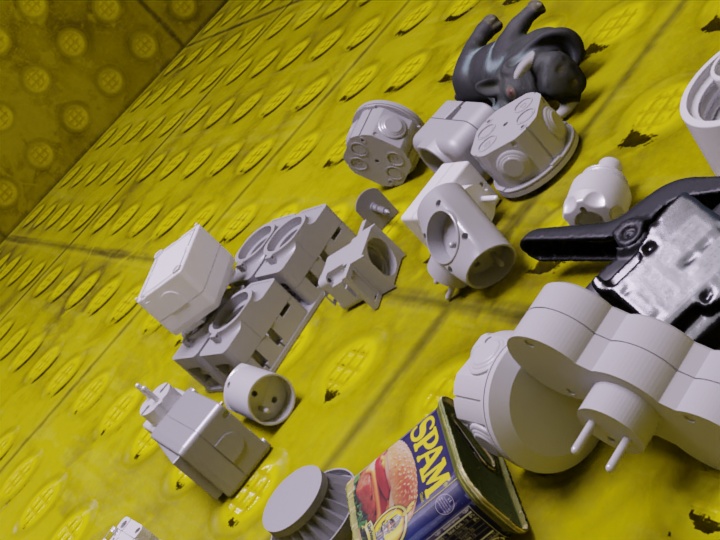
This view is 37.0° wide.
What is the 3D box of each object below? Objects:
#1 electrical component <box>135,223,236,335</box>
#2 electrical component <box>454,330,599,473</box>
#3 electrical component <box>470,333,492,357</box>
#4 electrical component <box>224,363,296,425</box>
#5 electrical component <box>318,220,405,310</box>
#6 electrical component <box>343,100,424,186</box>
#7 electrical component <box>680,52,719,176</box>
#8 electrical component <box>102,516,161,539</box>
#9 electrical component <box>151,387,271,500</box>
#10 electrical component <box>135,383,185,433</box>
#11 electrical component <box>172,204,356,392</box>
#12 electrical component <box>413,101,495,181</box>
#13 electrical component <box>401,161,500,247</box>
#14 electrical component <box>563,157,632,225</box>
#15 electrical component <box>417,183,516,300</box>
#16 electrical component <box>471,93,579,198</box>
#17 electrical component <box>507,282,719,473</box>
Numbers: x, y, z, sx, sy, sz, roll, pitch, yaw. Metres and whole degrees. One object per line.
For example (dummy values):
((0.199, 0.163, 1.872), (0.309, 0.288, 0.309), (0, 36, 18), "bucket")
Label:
((-0.160, 0.007, 1.021), (0.062, 0.061, 0.096), (-33, 25, 26), "electrical component")
((0.097, 0.072, 0.611), (0.080, 0.080, 0.051), (-51, 18, -16), "electrical component")
((0.085, 0.071, 0.690), (0.035, 0.035, 0.061), (-27, 31, 36), "electrical component")
((-0.092, 0.105, 0.921), (0.043, 0.043, 0.081), (-51, 23, -16), "electrical component")
((0.000, 0.000, 0.951), (0.064, 0.042, 0.081), (-32, 25, 35), "electrical component")
((0.025, -0.127, 1.080), (0.080, 0.080, 0.051), (-19, 39, 47), "electrical component")
((0.257, -0.114, 0.684), (0.108, 0.060, 0.108), (-37, 24, 19), "electrical component")
((-0.161, 0.221, 0.812), (0.042, 0.064, 0.081), (-53, 23, -21), "electrical component")
((-0.130, 0.144, 0.894), (0.061, 0.061, 0.096), (-51, 23, -16), "electrical component")
((-0.173, 0.128, 0.974), (0.047, 0.076, 0.066), (-51, 24, -17), "electrical component")
((-0.092, 0.025, 1.040), (0.105, 0.060, 0.186), (-12, 39, 53), "electrical component")
((0.092, -0.113, 0.973), (0.059, 0.053, 0.095), (-47, 22, -7), "electrical component")
((0.085, -0.051, 0.885), (0.065, 0.047, 0.077), (-52, 24, -18), "electrical component")
((0.169, -0.053, 0.752), (0.043, 0.043, 0.062), (-21, 31, 44), "electrical component")
((0.075, -0.013, 0.826), (0.077, 0.044, 0.079), (56, 139, 39), "electrical component")
((0.135, -0.102, 0.886), (0.080, 0.051, 0.080), (-36, 24, 19), "electrical component")
((0.132, 0.065, 0.531), (0.138, 0.052, 0.073), (25, 67, 30), "electrical component")
